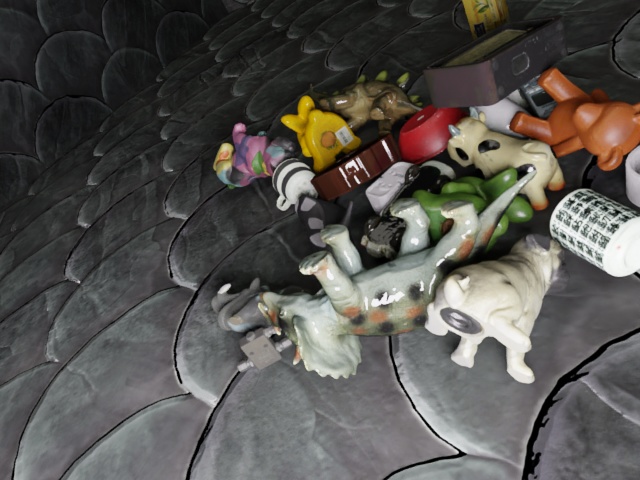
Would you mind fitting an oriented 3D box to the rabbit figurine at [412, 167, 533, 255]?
[{"bbox_3d":[0.221,-0.055,0.798,0.159,0.121,0.170,-19,19,29],"label":"rabbit figurine"}]

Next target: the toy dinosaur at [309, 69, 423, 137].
[{"bbox_3d":[0.100,-0.322,1.266,0.472,0.104,0.198,22,51,40],"label":"toy dinosaur"}]

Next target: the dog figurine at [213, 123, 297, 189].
[{"bbox_3d":[-0.139,-0.169,1.239,0.191,0.108,0.219,-55,47,14],"label":"dog figurine"}]

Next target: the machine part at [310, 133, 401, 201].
[{"bbox_3d":[0.069,-0.136,1.018,0.179,0.056,0.179,-30,8,5],"label":"machine part"}]

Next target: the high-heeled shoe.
[{"bbox_3d":[-0.002,-0.003,0.974,0.249,0.086,0.145,5,77,67],"label":"high-heeled shoe"}]

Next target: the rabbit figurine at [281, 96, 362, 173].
[{"bbox_3d":[-0.014,-0.233,1.211,0.122,0.162,0.173,-47,17,-3],"label":"rabbit figurine"}]

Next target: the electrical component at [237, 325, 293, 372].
[{"bbox_3d":[-0.090,0.160,0.800,0.094,0.063,0.021,-30,33,4],"label":"electrical component"}]

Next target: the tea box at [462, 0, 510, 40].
[{"bbox_3d":[0.379,-0.490,1.200,0.068,0.169,0.098,-6,39,34],"label":"tea box"}]

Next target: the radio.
[{"bbox_3d":[0.298,-0.298,0.897,0.229,0.073,0.131,-35,28,-23],"label":"radio"}]

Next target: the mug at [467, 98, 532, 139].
[{"bbox_3d":[0.313,-0.195,0.935,0.107,0.081,0.109,32,106,25],"label":"mug"}]

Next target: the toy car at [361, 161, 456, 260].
[{"bbox_3d":[0.147,-0.050,0.886,0.074,0.056,0.202,28,73,38],"label":"toy car"}]

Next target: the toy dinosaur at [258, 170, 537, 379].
[{"bbox_3d":[0.105,0.057,0.697,0.405,0.192,0.131,-17,24,5],"label":"toy dinosaur"}]

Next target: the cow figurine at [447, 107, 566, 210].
[{"bbox_3d":[0.277,-0.133,0.844,0.085,0.127,0.195,-38,36,-16],"label":"cow figurine"}]

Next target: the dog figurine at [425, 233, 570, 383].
[{"bbox_3d":[0.215,0.042,0.628,0.121,0.172,0.190,14,60,34],"label":"dog figurine"}]

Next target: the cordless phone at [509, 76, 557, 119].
[{"bbox_3d":[0.360,-0.255,0.989,0.147,0.088,0.184,-21,44,14],"label":"cordless phone"}]

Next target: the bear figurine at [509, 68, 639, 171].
[{"bbox_3d":[0.382,-0.177,0.790,0.120,0.132,0.196,-59,3,17],"label":"bear figurine"}]

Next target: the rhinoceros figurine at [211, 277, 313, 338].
[{"bbox_3d":[-0.100,0.108,0.870,0.190,0.073,0.112,-7,41,31],"label":"rhinoceros figurine"}]
